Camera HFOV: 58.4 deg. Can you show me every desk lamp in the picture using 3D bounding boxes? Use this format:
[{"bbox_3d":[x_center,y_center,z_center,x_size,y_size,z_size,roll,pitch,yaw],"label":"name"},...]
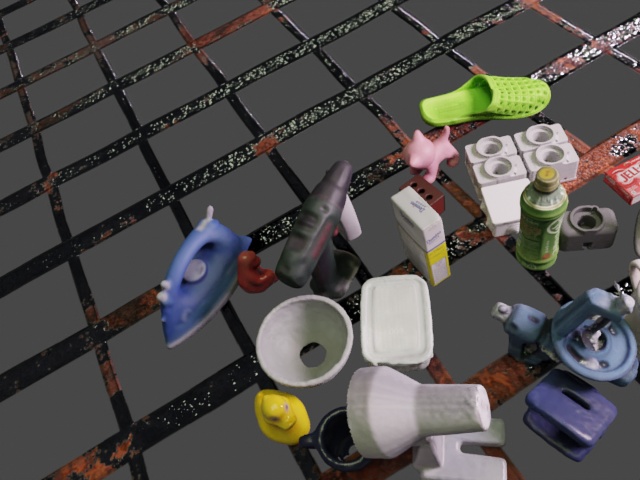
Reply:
[{"bbox_3d":[0.152,0.252,0.784,0.203,0.214,0.118,-1,55,14],"label":"desk lamp"}]

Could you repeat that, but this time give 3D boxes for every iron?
[{"bbox_3d":[-0.238,0.065,1.069,0.118,0.142,0.258,15,60,24],"label":"iron"}]

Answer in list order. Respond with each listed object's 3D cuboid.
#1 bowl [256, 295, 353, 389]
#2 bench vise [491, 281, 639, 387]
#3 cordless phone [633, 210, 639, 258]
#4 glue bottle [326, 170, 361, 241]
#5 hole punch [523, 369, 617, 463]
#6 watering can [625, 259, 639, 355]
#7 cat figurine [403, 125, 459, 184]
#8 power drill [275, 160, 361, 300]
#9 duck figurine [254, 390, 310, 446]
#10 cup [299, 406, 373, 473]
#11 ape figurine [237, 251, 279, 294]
[{"bbox_3d":[-0.020,0.181,0.969,0.167,0.075,0.167,-7,54,10],"label":"bowl"},{"bbox_3d":[0.350,0.131,0.813,0.207,0.220,0.121,1,55,16],"label":"bench vise"},{"bbox_3d":[0.583,-0.040,0.895,0.147,0.185,0.094,5,57,18],"label":"cordless phone"},{"bbox_3d":[0.034,-0.073,1.075,0.037,0.173,0.078,-32,53,-8],"label":"glue bottle"},{"bbox_3d":[0.354,0.239,0.816,0.108,0.091,0.101,35,70,32],"label":"hole punch"},{"bbox_3d":[0.508,0.093,0.814,0.101,0.194,0.172,-41,55,-15],"label":"watering can"},{"bbox_3d":[0.214,-0.177,1.136,0.128,0.118,0.067,-38,54,-13],"label":"cat figurine"},{"bbox_3d":[0.009,0.004,1.004,0.075,0.209,0.230,18,61,26],"label":"power drill"},{"bbox_3d":[-0.069,0.272,0.910,0.104,0.086,0.077,35,70,32],"label":"duck figurine"},{"bbox_3d":[0.034,0.307,0.851,0.117,0.095,0.091,-9,53,9],"label":"cup"},{"bbox_3d":[-0.127,0.054,1.078,0.076,0.092,0.077,-29,53,-6],"label":"ape figurine"}]
